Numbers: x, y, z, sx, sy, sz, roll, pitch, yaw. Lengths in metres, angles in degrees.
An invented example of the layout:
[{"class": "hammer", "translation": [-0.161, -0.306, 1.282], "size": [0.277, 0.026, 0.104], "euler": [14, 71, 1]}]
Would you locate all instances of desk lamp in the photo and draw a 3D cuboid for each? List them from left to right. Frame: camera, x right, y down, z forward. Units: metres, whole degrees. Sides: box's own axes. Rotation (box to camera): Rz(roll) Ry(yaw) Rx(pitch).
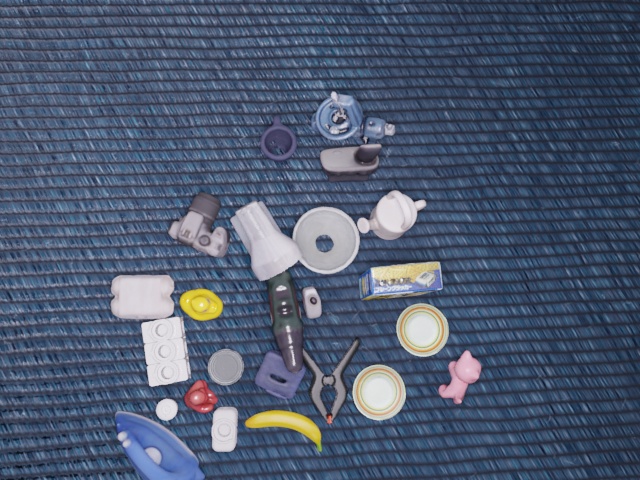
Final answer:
[{"class": "desk lamp", "translation": [-0.135, -0.004, 1.353], "size": [0.118, 0.213, 0.203], "euler": [-31, 84, -8]}]

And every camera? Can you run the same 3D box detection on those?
[{"class": "camera", "translation": [-0.283, -0.042, 1.406], "size": [0.143, 0.100, 0.137], "euler": [23, 80, 0]}]

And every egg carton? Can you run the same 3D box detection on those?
[{"class": "egg carton", "translation": [-0.427, 0.138, 1.384], "size": [0.150, 0.069, 0.107], "euler": [-1, 81, -4]}]

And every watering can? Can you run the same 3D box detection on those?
[{"class": "watering can", "translation": [0.178, -0.059, 1.393], "size": [0.173, 0.194, 0.101], "euler": [-43, 86, -9]}]

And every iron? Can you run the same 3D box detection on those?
[{"class": "iron", "translation": [-0.388, 0.491, 1.295], "size": [0.258, 0.141, 0.119], "euler": [43, 81, 3]}]

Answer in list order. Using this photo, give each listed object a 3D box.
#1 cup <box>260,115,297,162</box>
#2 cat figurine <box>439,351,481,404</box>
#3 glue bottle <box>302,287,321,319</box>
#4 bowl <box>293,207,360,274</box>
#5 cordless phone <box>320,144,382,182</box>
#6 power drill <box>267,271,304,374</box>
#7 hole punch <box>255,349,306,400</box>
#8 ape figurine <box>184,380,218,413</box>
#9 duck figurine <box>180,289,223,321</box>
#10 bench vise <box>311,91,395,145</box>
[{"class": "cup", "translation": [-0.106, -0.248, 1.453], "size": [0.091, 0.095, 0.118], "euler": [-5, 81, -4]}, {"class": "cat figurine", "translation": [0.347, 0.334, 1.382], "size": [0.067, 0.117, 0.128], "euler": [22, 80, 0]}, {"class": "glue bottle", "translation": [-0.019, 0.146, 1.358], "size": [0.037, 0.173, 0.078], "euler": [-14, 82, -6]}, {"class": "bowl", "translation": [0.013, 0.005, 1.432], "size": [0.167, 0.074, 0.167], "euler": [1, 81, -4]}, {"class": "cordless phone", "translation": [0.078, -0.209, 1.414], "size": [0.147, 0.185, 0.094], "euler": [-7, 82, -5]}, {"class": "power drill", "translation": [-0.076, 0.189, 1.330], "size": [0.075, 0.208, 0.230], "euler": [-11, 82, -5]}, {"class": "hole punch", "translation": [-0.094, 0.324, 1.367], "size": [0.108, 0.091, 0.101], "euler": [23, 80, 0]}, {"class": "ape figurine", "translation": [-0.284, 0.370, 1.346], "size": [0.076, 0.092, 0.078], "euler": [-1, 81, -4]}, {"class": "duck figurine", "translation": [-0.290, 0.155, 1.383], "size": [0.104, 0.086, 0.077], "euler": [16, 80, -1]}, {"class": "bench vise", "translation": [0.085, -0.313, 1.413], "size": [0.207, 0.219, 0.121], "euler": [-6, 81, -5]}]
